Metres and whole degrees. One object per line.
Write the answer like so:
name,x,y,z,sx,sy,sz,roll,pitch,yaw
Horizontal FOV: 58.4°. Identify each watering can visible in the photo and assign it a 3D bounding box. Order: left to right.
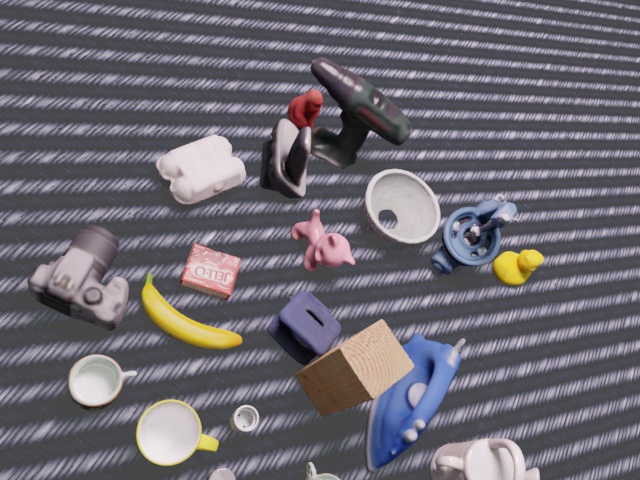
watering can,0.282,0.383,0.954,0.173,0.193,0.101,-3,68,-24

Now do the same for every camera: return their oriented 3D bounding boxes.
camera,-0.355,0.049,0.890,0.143,0.100,0.137,26,60,-10

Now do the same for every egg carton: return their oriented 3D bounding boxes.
egg carton,-0.215,-0.127,1.048,0.151,0.069,0.107,-30,81,-31

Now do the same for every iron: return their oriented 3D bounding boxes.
iron,0.170,0.278,0.985,0.119,0.141,0.259,36,58,-4

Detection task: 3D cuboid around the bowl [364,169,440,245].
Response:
bowl,0.156,-0.057,1.171,0.168,0.074,0.167,9,64,-19

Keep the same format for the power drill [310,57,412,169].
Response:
power drill,0.054,-0.237,1.131,0.230,0.208,0.076,25,60,-10

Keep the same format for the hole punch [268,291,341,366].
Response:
hole punch,-0.022,0.145,0.994,0.108,0.091,0.101,43,58,0

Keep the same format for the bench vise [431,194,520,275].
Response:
bench vise,0.324,-0.043,1.151,0.121,0.219,0.207,29,59,-8

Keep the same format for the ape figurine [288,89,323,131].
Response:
ape figurine,-0.023,-0.274,1.183,0.078,0.092,0.076,-31,81,-31

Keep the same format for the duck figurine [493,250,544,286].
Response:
duck figurine,0.433,0.051,1.233,0.105,0.086,0.077,-8,71,-26

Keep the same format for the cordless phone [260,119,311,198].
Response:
cordless phone,-0.044,-0.176,1.075,0.094,0.184,0.147,6,65,-20

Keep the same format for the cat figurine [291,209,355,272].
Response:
cat figurine,0.010,0.004,1.056,0.067,0.117,0.128,-17,74,-28
